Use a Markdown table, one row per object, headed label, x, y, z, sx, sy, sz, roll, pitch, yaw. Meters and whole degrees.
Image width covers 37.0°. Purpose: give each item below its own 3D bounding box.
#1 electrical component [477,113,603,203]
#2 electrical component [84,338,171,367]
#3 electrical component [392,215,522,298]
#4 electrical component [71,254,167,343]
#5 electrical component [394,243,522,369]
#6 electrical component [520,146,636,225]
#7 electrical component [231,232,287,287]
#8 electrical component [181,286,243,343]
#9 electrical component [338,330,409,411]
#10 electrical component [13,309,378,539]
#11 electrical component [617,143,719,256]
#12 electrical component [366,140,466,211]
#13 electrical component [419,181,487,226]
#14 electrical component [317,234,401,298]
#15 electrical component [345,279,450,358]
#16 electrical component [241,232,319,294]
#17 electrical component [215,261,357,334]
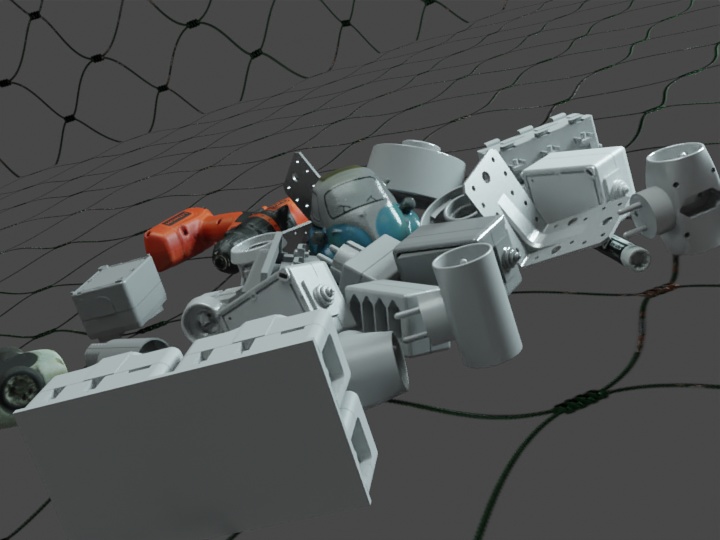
| label | x | y | z | sx | sy | sz | roll | pitch | yaw |
| --- | --- | --- | --- | --- | --- | --- | --- | --- | --- |
| electrical component | 0.187 | -0.116 | 1.114 | 0.121 | 0.063 | 0.079 | -22 | 17 | -13 |
| electrical component | -0.203 | 0.081 | 0.928 | 0.081 | 0.043 | 0.043 | -5 | 21 | 39 |
| electrical component | 0.082 | -0.002 | 0.861 | 0.096 | 0.061 | 0.061 | -7 | 20 | 35 |
| electrical component | -0.243 | 0.028 | 1.109 | 0.062 | 0.061 | 0.096 | -14 | 17 | 15 |
| electrical component | 0.065 | 0.030 | 0.749 | 0.079 | 0.077 | 0.043 | -17 | 16 | 6 |
| electrical component | 0.204 | -0.073 | 0.961 | 0.096 | 0.061 | 0.061 | 0 | 24 | 46 |
| electrical component | -0.093 | -0.001 | 1.053 | 0.058 | 0.057 | 0.078 | -22 | 17 | -11 |
| electrical component | -0.130 | 0.042 | 0.973 | 0.066 | 0.048 | 0.055 | -11 | 10 | 23 |
| electrical component | -0.007 | 0.067 | 0.764 | 0.077 | 0.043 | 0.079 | -15 | 16 | 9 |
| electrical component | -0.094 | 0.098 | 0.645 | 0.186 | 0.105 | 0.060 | -14 | 17 | 12 |
| electrical component | 0.233 | -0.048 | 0.821 | 0.079 | 0.077 | 0.043 | -21 | 17 | -12 |
| electrical component | 0.058 | -0.101 | 1.117 | 0.108 | 0.060 | 0.108 | 12 | -4 | 1 |
| electrical component | 0.104 | -0.033 | 0.965 | 0.099 | 0.064 | 0.099 | -19 | 34 | 13 |
| electrical component | 0.000 | 0.000 | 0.910 | 0.077 | 0.047 | 0.066 | 28 | 38 | 22 |
| electrical component | 0.043 | 0.033 | 0.818 | 0.076 | 0.047 | 0.083 | -10 | 9 | -31 |
| electrical component | -0.064 | 0.022 | 0.930 | 0.063 | 0.078 | 0.121 | 4 | 18 | 1 |
| electrical component | -0.049 | 0.035 | 0.818 | 0.096 | 0.061 | 0.061 | -33 | -11 | 31 |
